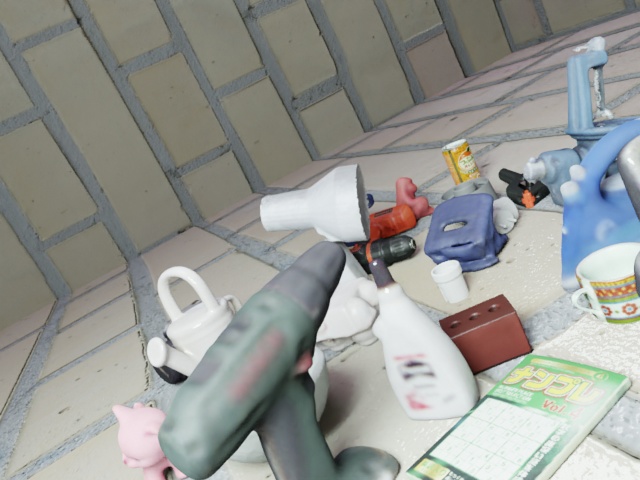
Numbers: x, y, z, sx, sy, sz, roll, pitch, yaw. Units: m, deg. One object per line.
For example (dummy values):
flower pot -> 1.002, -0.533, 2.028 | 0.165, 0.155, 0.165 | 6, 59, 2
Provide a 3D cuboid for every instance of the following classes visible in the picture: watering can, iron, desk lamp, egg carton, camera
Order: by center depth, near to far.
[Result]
iron -> 0.357, -0.063, 0.683 | 0.259, 0.141, 0.118 | -32, 15, -20
egg carton -> 0.023, 0.111, 0.811 | 0.150, 0.069, 0.107 | -18, 16, 30
watering can -> -0.177, 0.129, 0.845 | 0.100, 0.194, 0.173 | -23, 15, 15
desk lamp -> 0.008, 0.003, 0.922 | 0.203, 0.214, 0.118 | -22, 15, 16
camera -> -0.229, 0.173, 0.977 | 0.142, 0.101, 0.137 | -12, 21, 46

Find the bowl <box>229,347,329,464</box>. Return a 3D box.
bowl -> -0.055, 0.194, 0.643 | 0.167, 0.075, 0.167 | -25, 14, 7

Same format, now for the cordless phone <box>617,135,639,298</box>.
cordless phone -> 0.326, -0.020, 0.494 | 0.148, 0.185, 0.094 | -35, 17, -30

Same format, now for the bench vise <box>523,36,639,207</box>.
bench vise -> 0.389, -0.164, 0.824 | 0.208, 0.220, 0.121 | -32, 15, -20

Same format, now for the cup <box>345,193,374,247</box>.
cup -> 0.071, -0.041, 1.211 | 0.117, 0.095, 0.092 | -23, 15, 13

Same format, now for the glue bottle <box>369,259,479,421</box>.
glue bottle -> 0.086, 0.093, 0.545 | 0.078, 0.173, 0.037 | -18, 17, 30

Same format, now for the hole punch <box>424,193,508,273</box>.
hole punch -> 0.213, -0.010, 0.853 | 0.108, 0.091, 0.101 | -14, 19, 42

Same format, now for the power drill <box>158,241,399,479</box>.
power drill -> -0.016, 0.139, 0.493 | 0.075, 0.208, 0.230 | -11, 21, 47

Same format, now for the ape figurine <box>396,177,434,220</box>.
ape figurine -> 0.185, -0.087, 1.179 | 0.076, 0.092, 0.078 | -23, 15, 13

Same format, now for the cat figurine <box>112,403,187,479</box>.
cat figurine -> -0.202, 0.233, 0.679 | 0.067, 0.118, 0.127 | -30, 15, -14
